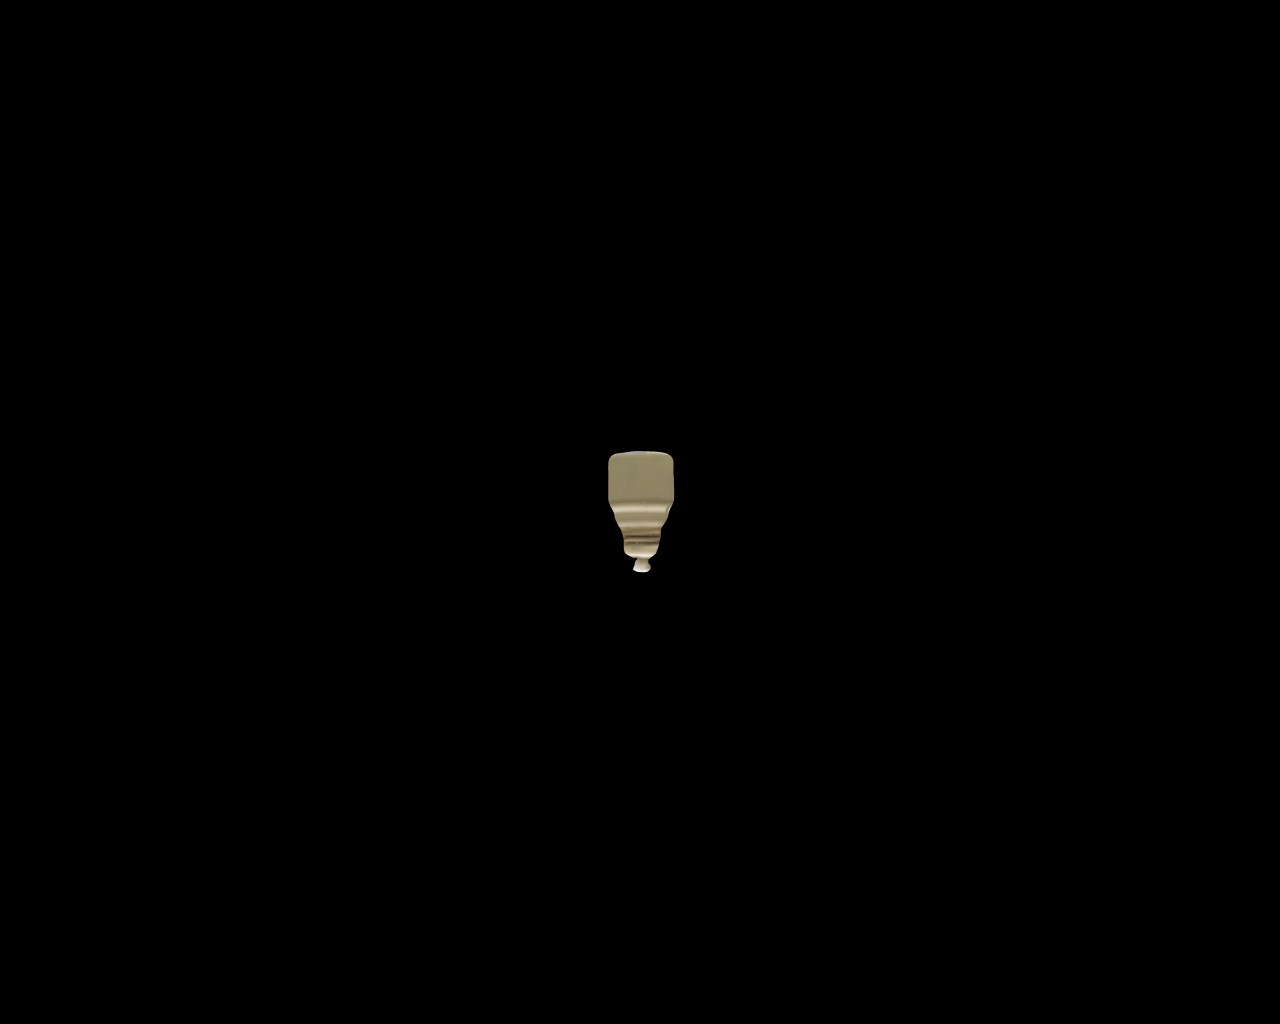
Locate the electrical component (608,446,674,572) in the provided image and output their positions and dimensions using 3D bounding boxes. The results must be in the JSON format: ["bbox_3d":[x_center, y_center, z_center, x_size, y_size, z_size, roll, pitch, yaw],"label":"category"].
[{"bbox_3d":[0.001,-0.003,0.650,0.040,0.078,0.040,0,-4,0],"label":"electrical component"}]
